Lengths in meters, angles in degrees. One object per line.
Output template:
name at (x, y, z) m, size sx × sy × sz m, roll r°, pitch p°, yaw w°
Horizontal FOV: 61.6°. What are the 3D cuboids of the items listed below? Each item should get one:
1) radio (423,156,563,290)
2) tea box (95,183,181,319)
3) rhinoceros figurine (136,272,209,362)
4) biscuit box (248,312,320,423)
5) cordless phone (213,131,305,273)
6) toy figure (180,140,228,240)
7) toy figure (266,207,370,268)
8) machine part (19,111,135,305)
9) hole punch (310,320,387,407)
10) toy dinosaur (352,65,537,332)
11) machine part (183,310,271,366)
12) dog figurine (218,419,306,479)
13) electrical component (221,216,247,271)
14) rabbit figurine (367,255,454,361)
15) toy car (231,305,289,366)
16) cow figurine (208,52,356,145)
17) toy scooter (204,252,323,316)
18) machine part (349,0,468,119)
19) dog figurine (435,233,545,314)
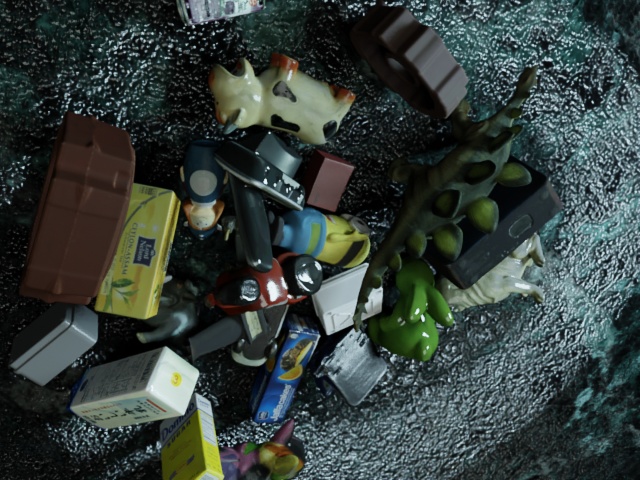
radio at (0.281, -0.030, 0.909) m, size 0.229 × 0.131 × 0.073 m, roll -42°, pitch 120°, yaw 4°
tea box at (-0.240, 0.016, 0.721) m, size 0.068 × 0.098 × 0.169 m, roll 11°, pitch 85°, yaw -7°
rhinoceros figurine at (-0.230, 0.112, 0.830) m, size 0.112 × 0.073 × 0.190 m, roll -27°, pitch 121°, yaw -4°
biscuit box at (-0.068, 0.229, 0.953) m, size 0.059 × 0.063 × 0.202 m, roll 13°, pitch 110°, yaw -23°
cordless phone at (-0.069, -0.040, 0.731) m, size 0.089 × 0.184 × 0.146 m, roll -17°, pitch 161°, yaw 19°
toy figure at (-0.170, -0.065, 0.775) m, size 0.064 × 0.058 × 0.154 m, roll 16°, pitch 117°, yaw 15°
toy figure at (-0.003, -0.004, 0.851) m, size 0.180 × 0.082 × 0.089 m, roll 4°, pitch 132°, yaw -29°
machine part at (-0.294, -0.039, 0.655) m, size 0.087 × 0.202 × 0.200 m, roll 16°, pitch 109°, yaw -28°
hole punch at (0.040, 0.218, 0.963) m, size 0.142 × 0.092 × 0.115 m, roll -40°, pitch 109°, yaw -26°
toy dinosaur at (0.184, -0.068, 0.818) m, size 0.105 × 0.199 × 0.471 m, roll 34°, pitch 99°, yaw -27°
machine part at (-0.146, 0.143, 0.831) m, size 0.139 × 0.039 × 0.084 m, roll -27°, pitch 126°, yaw -20°
dog figurine at (-0.134, 0.394, 0.952) m, size 0.219 × 0.108 × 0.191 m, roll -39°, pitch 127°, yaw 23°
electrical component at (-0.124, 0.001, 0.809) m, size 0.045 × 0.078 × 0.102 m, roll -5°, pitch 127°, yaw -11°
rabbit figurine at (0.157, 0.114, 0.942) m, size 0.121 × 0.159 × 0.170 m, roll 1°, pitch 100°, yaw -10°
toy car at (-0.093, 0.121, 0.896) m, size 0.073 × 0.056 × 0.201 m, roll 14°, pitch 109°, yaw -18°
cow figurine at (-0.061, -0.187, 0.739) m, size 0.195 × 0.086 × 0.127 m, roll 19°, pitch 101°, yaw -28°
toy scooter at (-0.093, 0.069, 0.781) m, size 0.184 × 0.135 × 0.075 m, roll -12°, pitch 84°, yaw -45°
machine part at (0.121, -0.241, 0.727) m, size 0.056 × 0.179 × 0.179 m, roll -47°, pitch 121°, yaw 4°
dog figurine at (0.295, 0.047, 0.983) m, size 0.191 × 0.121 × 0.172 m, roll -3°, pitch 83°, yaw 0°
